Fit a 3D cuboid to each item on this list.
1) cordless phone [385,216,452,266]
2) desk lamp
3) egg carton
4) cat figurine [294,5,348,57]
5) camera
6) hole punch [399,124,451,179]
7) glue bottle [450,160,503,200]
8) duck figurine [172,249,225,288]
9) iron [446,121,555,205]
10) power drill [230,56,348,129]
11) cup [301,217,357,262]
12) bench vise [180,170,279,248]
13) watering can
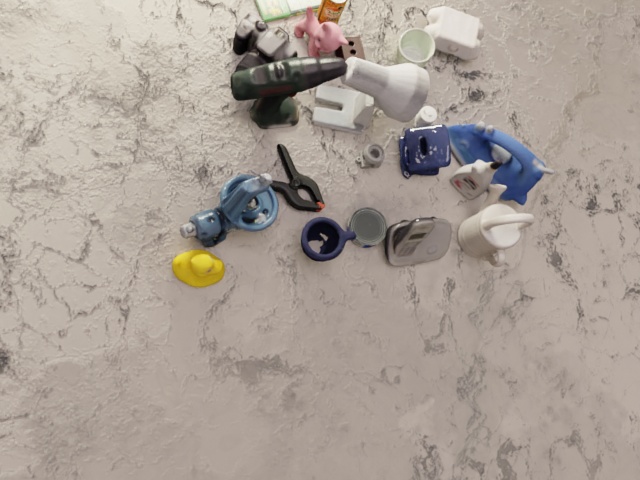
[{"bbox_3d":[0.222,-0.009,1.198,0.148,0.185,0.094,-10,80,-15],"label":"cordless phone"},{"bbox_3d":[0.105,-0.309,1.226,0.203,0.213,0.118,8,75,-10],"label":"desk lamp"},{"bbox_3d":[0.324,-0.501,1.395,0.150,0.069,0.107,16,74,-9],"label":"egg carton"},{"bbox_3d":[0.004,-0.469,1.290,0.067,0.117,0.128,-33,86,-17],"label":"cat figurine"},{"bbox_3d":[-0.138,-0.407,1.253,0.143,0.100,0.137,37,72,-2],"label":"camera"},{"bbox_3d":[0.236,-0.202,1.295,0.101,0.091,0.109,-1,77,-13],"label":"hole punch"},{"bbox_3d":[0.354,-0.144,1.265,0.078,0.173,0.037,41,72,-1],"label":"glue bottle"},{"bbox_3d":[-0.239,0.051,1.131,0.105,0.086,0.077,8,76,-11],"label":"duck figurine"},{"bbox_3d":[0.406,-0.201,1.307,0.258,0.141,0.119,37,72,-2],"label":"iron"},{"bbox_3d":[-0.073,-0.309,1.188,0.230,0.208,0.075,-11,80,-15],"label":"power drill"},{"bbox_3d":[0.011,0.004,1.194,0.118,0.095,0.092,-9,79,-14],"label":"cup"},{"bbox_3d":[-0.160,-0.053,1.103,0.121,0.219,0.208,45,72,1],"label":"bench vise"},{"bbox_3d":[0.381,-0.034,1.235,0.101,0.194,0.173,-21,82,-16],"label":"watering can"}]
